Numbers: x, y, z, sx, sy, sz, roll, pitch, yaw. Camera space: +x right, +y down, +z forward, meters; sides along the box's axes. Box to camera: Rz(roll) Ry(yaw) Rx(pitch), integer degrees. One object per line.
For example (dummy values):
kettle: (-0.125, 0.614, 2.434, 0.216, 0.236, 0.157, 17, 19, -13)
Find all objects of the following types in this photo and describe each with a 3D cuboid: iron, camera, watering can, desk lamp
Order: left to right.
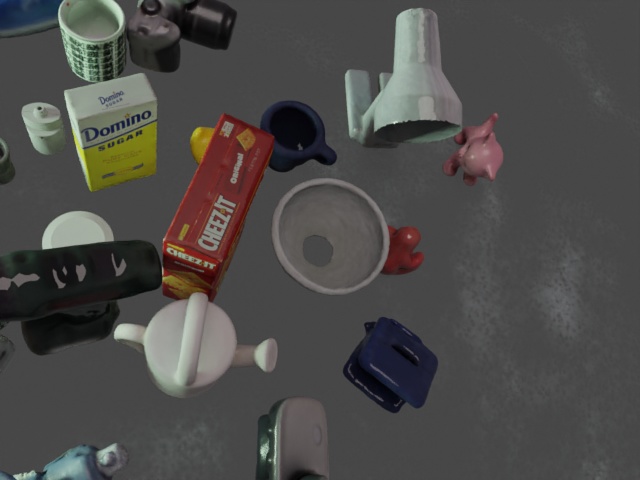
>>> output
iron: (-0.366, -0.392, 0.789, 0.118, 0.141, 0.259, 39, 65, 0)
camera: (-0.197, -0.323, 0.837, 0.137, 0.100, 0.143, 16, 67, -11)
watering can: (-0.137, 0.116, 0.644, 0.173, 0.194, 0.101, -9, 73, -19)
desk lamp: (0.115, -0.212, 0.830, 0.118, 0.213, 0.203, 1, 70, -16)

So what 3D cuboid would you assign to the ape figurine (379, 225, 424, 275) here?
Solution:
ape figurine: (0.115, 0.009, 0.816, 0.076, 0.092, 0.078, -27, 80, -24)

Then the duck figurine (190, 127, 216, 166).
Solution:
duck figurine: (-0.128, -0.132, 0.797, 0.104, 0.086, 0.077, 28, 65, -5)

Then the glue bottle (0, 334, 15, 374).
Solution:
glue bottle: (-0.363, 0.120, 0.584, 0.037, 0.173, 0.078, 30, 65, -4)

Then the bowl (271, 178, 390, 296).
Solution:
bowl: (0.007, 0.003, 0.795, 0.168, 0.074, 0.167, 6, 69, -15)

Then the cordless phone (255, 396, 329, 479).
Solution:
cordless phone: (-0.013, 0.248, 0.638, 0.094, 0.185, 0.147, 2, 70, -16)

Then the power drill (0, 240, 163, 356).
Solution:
power drill: (-0.286, 0.064, 0.609, 0.230, 0.208, 0.075, -15, 75, -21)

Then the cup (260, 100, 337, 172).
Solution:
cup: (-0.035, -0.131, 0.820, 0.118, 0.095, 0.092, 32, 65, -4)

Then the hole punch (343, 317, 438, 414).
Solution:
hole punch: (0.098, 0.160, 0.756, 0.108, 0.091, 0.101, 38, 65, -1)

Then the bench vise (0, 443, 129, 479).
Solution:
bench vise: (-0.293, 0.248, 0.534, 0.121, 0.219, 0.208, 43, 65, 2)

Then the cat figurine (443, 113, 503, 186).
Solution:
cat figurine: (0.253, -0.143, 0.899, 0.067, 0.117, 0.128, 26, 65, -6)
